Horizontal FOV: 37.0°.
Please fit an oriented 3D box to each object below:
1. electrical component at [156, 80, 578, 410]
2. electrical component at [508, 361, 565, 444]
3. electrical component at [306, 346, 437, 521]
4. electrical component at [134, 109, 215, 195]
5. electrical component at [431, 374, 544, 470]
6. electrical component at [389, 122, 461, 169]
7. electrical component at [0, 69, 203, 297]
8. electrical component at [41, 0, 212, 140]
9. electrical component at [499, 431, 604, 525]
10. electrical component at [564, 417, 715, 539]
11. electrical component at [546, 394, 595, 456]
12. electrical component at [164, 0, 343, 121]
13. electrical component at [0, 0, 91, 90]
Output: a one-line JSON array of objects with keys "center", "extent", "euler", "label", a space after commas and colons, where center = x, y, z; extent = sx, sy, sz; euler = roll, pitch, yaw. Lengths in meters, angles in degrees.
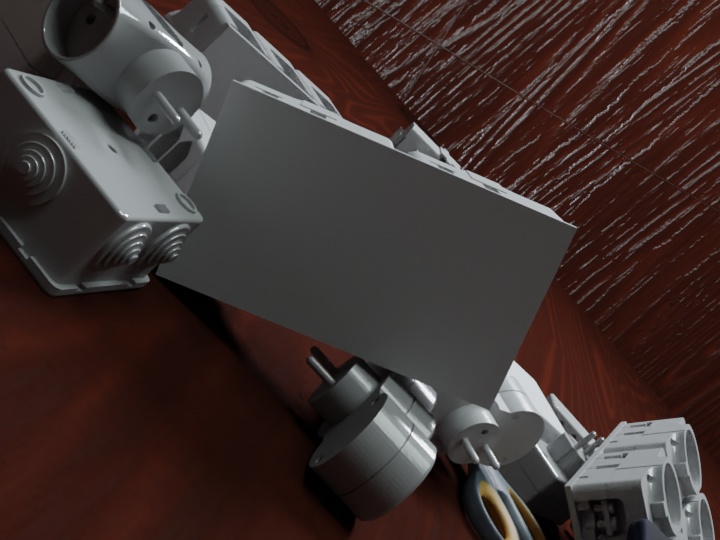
[{"center": [0.003, -0.016, 0.570], "extent": [0.186, 0.105, 0.060], "euler": [23, 12, -6], "label": "electrical component"}, {"center": [0.120, 0.111, 0.902], "extent": [0.100, 0.048, 0.099], "euler": [42, 13, -31], "label": "electrical component"}, {"center": [-0.002, 0.070, 0.568], "extent": [0.073, 0.052, 0.138], "euler": [48, 11, -6], "label": "electrical component"}, {"center": [-0.093, -0.056, 0.649], "extent": [0.077, 0.047, 0.065], "euler": [36, 17, -45], "label": "electrical component"}, {"center": [0.065, 0.098, 0.684], "extent": [0.138, 0.052, 0.073], "euler": [22, 26, -37], "label": "electrical component"}, {"center": [0.023, -0.065, 0.930], "extent": [0.063, 0.121, 0.078], "euler": [45, 12, -8], "label": "electrical component"}, {"center": [-0.125, -0.039, 0.477], "extent": [0.099, 0.048, 0.100], "euler": [50, 12, 8], "label": "electrical component"}, {"center": [-0.099, -0.090, 0.503], "extent": [0.079, 0.043, 0.077], "euler": [51, 9, 27], "label": "electrical component"}, {"center": [0.158, 0.152, 0.841], "extent": [0.083, 0.076, 0.047], "euler": [35, 18, -51], "label": "electrical component"}, {"center": [0.214, 0.181, 0.793], "extent": [0.186, 0.060, 0.105], "euler": [-14, 93, -64], "label": "electrical component"}, {"center": [0.183, 0.152, 1.007], "extent": [0.065, 0.047, 0.076], "euler": [48, 11, -7], "label": "electrical component"}, {"center": [-0.087, -0.117, 0.768], "extent": [0.150, 0.089, 0.061], "euler": [37, 17, -47], "label": "electrical component"}, {"center": [-0.162, -0.116, 0.555], "extent": [0.096, 0.061, 0.062], "euler": [54, 13, 24], "label": "electrical component"}]
